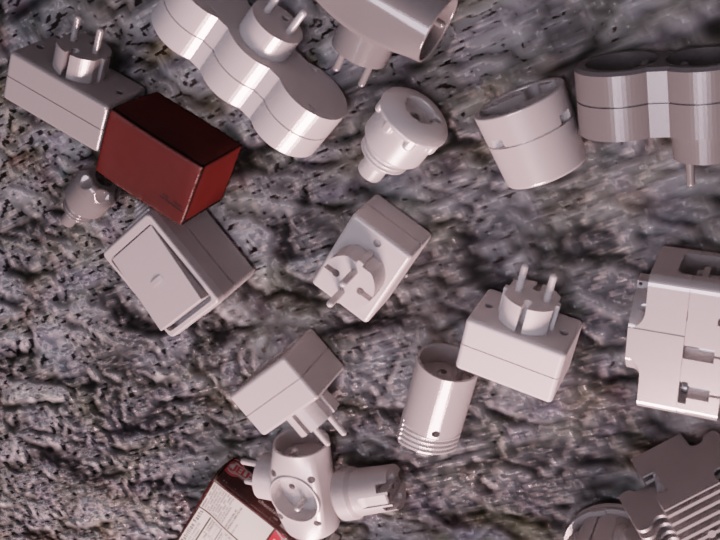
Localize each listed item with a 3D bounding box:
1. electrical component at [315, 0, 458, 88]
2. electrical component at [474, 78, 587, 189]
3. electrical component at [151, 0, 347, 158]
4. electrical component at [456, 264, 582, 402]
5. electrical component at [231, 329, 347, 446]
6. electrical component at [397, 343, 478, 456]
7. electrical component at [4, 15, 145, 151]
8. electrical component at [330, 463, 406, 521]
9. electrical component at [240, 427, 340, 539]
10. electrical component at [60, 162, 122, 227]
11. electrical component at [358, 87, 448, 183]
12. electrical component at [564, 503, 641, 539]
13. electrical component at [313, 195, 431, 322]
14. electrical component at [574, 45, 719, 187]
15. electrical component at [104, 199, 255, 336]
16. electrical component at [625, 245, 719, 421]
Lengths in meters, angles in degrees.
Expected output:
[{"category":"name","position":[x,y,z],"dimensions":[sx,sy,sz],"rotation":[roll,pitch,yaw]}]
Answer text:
[{"category":"electrical component","position":[0.007,-0.147,0.644],"dimensions":[0.077,0.044,0.079],"rotation":[33,125,8]},{"category":"electrical component","position":[0.101,-0.079,0.627],"dimensions":[0.055,0.055,0.047],"rotation":[-14,111,31]},{"category":"electrical component","position":[-0.061,-0.143,0.675],"dimensions":[0.138,0.052,0.073],"rotation":[44,126,0]},{"category":"electrical component","position":[0.106,0.032,0.684],"dimensions":[0.066,0.047,0.076],"rotation":[20,122,16]},{"category":"electrical component","position":[-0.041,0.096,0.791],"dimensions":[0.066,0.047,0.076],"rotation":[-38,95,35]},{"category":"electrical component","position":[0.053,0.096,0.746],"dimensions":[0.043,0.043,0.081],"rotation":[22,123,15]},{"category":"electrical component","position":[-0.195,-0.139,0.747],"dimensions":[0.083,0.047,0.075],"rotation":[30,125,10]},{"category":"electrical component","position":[0.007,0.165,0.808],"dimensions":[0.046,0.040,0.040],"rotation":[-14,108,25]},{"category":"electrical component","position":[-0.057,0.162,0.834],"dimensions":[0.079,0.044,0.077],"rotation":[5,117,24]},{"category":"electrical component","position":[-0.206,-0.052,0.805],"dimensions":[0.035,0.035,0.061],"rotation":[49,128,-3]},{"category":"electrical component","position":[0.021,-0.080,0.672],"dimensions":[0.048,0.048,0.062],"rotation":[43,132,1]},{"category":"electrical component","position":[0.175,0.205,0.735],"dimensions":[0.080,0.051,0.080],"rotation":[11,119,21]},{"category":"electrical component","position":[0.000,0.000,0.703],"dimensions":[0.047,0.076,0.065],"rotation":[37,125,5]},{"category":"electrical component","position":[0.188,-0.080,0.583],"dimensions":[0.138,0.052,0.073],"rotation":[2,115,26]},{"category":"electrical component","position":[-0.136,-0.009,0.776],"dimensions":[0.062,0.061,0.096],"rotation":[-35,96,35]},{"category":"electrical component","position":[0.192,0.036,0.642],"dimensions":[0.056,0.050,0.089],"rotation":[9,119,22]}]
